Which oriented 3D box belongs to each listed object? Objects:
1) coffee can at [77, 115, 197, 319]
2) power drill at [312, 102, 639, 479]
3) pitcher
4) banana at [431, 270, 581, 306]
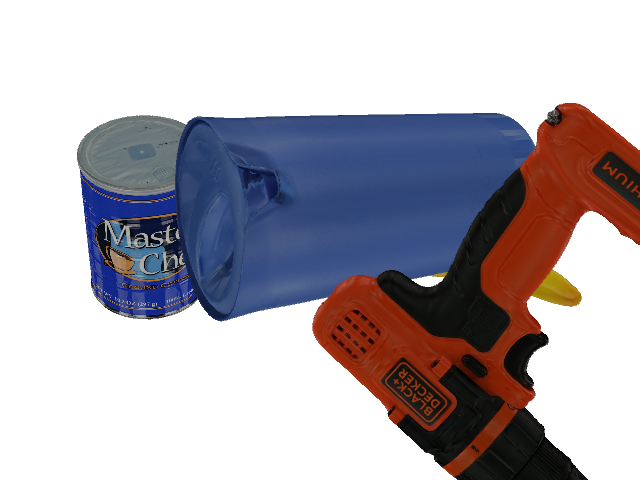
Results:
[{"bbox_3d":[-0.147,-0.019,0.898,0.103,0.140,0.103,2,40,-2],"label":"coffee can"},{"bbox_3d":[0.114,0.041,0.534,0.184,0.188,0.057,41,13,5],"label":"power drill"},{"bbox_3d":[0.024,-0.025,0.747,0.242,0.145,0.149,-7,34,-24],"label":"pitcher"},{"bbox_3d":[0.170,0.034,1.105,0.198,0.037,0.069,8,38,11],"label":"banana"}]
